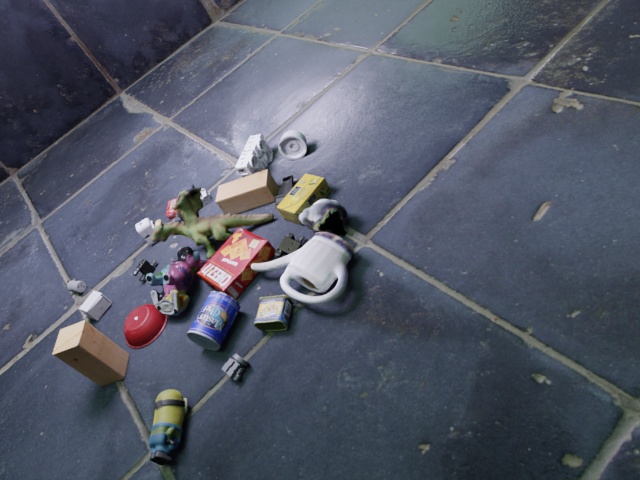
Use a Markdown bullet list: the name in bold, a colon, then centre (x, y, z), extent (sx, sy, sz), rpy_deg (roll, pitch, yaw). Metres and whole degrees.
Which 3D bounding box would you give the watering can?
- **watering can**: centre (-0.041, 0.065, 1.509), extent (0.350, 0.102, 0.227), rpy_deg (22, 62, 42)

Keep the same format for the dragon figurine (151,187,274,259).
- **dragon figurine**: centre (-0.387, -0.076, 1.758), extent (0.409, 0.238, 0.125), rpy_deg (-26, 36, 9)

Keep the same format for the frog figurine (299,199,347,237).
- **frog figurine**: centre (0.005, -0.082, 1.624), extent (0.138, 0.120, 0.161), rpy_deg (-9, 24, -25)
